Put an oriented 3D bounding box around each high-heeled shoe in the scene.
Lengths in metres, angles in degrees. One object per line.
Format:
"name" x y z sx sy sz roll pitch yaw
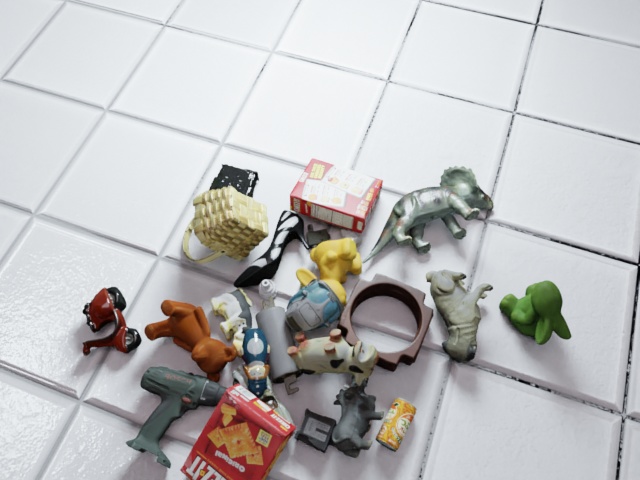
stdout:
"high-heeled shoe" -0.141 0.017 1.409 0.249 0.086 0.145 -28 62 -17

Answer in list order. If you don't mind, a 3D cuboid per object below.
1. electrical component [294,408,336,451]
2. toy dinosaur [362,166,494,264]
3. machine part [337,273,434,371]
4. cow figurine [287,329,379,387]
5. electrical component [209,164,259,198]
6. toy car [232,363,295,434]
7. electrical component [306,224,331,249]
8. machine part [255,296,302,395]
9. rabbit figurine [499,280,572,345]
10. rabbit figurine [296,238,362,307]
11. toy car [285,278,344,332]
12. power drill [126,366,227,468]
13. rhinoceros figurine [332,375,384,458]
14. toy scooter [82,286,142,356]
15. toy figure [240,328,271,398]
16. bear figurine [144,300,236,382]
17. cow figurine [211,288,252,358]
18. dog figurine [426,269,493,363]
"electrical component" 0.010 0.436 1.204 0.119 0.047 0.075 22 66 14
"toy dinosaur" 0.279 -0.078 1.429 0.405 0.131 0.192 -16 51 -2
"machine part" 0.157 0.199 1.300 0.201 0.087 0.201 22 67 13
"cow figurine" 0.039 0.266 1.202 0.195 0.127 0.085 -10 33 26
"electrical component" -0.244 -0.140 1.504 0.115 0.058 0.134 12 63 10
"toy car" -0.131 0.368 1.223 0.073 0.056 0.202 -13 59 -40
"electrical component" -0.003 -0.004 1.445 0.063 0.021 0.094 -12 62 -5
"machine part" -0.100 0.250 1.287 0.079 0.079 0.243 -16 64 -7
"rabbit figurine" 0.511 0.166 1.258 0.121 0.170 0.159 -12 62 -4
"rabbit figurine" 0.023 0.091 1.341 0.162 0.121 0.173 -2 64 6
"toy car" -0.031 0.168 1.270 0.103 0.162 0.109 -37 95 -46
"power drill" -0.321 0.399 1.214 0.232 0.086 0.207 24 70 4
"rhinoceros figurine" 0.077 0.386 1.196 0.112 0.073 0.190 30 42 -4
"toy scooter" -0.533 0.210 1.323 0.135 0.075 0.184 -26 70 -10
"toy figure" -0.147 0.278 1.218 0.064 0.057 0.154 -19 54 13
"bear figurine" -0.302 0.243 1.273 0.120 0.132 0.196 -50 62 18
"cow figurine" -0.198 0.203 1.322 0.098 0.068 0.167 -24 66 -17
"dog figurine" 0.312 0.181 1.292 0.173 0.121 0.190 19 72 24
